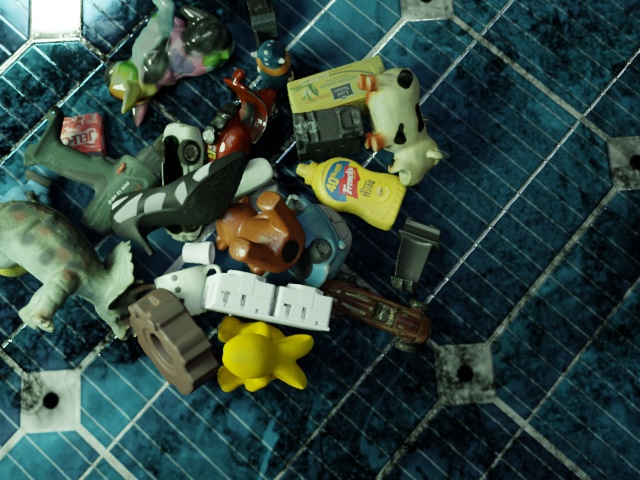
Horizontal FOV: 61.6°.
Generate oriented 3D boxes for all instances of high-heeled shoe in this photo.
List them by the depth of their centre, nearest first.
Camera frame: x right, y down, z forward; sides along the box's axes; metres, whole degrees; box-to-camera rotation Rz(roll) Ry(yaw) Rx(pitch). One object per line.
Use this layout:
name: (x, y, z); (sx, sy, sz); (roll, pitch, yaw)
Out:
high-heeled shoe: (-0.229, -0.082, 0.854); (0.249, 0.086, 0.145); (-42, 57, 4)

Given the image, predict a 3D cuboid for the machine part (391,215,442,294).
machine part: (0.162, 0.026, 0.924); (0.084, 0.039, 0.139); (26, 63, 0)

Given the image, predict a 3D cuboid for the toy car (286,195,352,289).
toy car: (-0.002, -0.003, 0.915); (0.103, 0.109, 0.162); (-15, 68, -28)

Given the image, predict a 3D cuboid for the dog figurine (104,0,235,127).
dog figurine: (-0.273, -0.302, 0.954); (0.192, 0.108, 0.219); (23, 86, 1)

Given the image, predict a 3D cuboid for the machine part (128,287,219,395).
machine part: (-0.233, 0.162, 0.845); (0.056, 0.179, 0.179); (-35, 82, -34)

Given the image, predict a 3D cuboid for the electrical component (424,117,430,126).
electrical component: (0.146, -0.209, 0.958); (0.094, 0.063, 0.021); (7, 81, 2)

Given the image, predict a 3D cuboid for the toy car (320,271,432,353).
toy car: (0.094, 0.120, 0.913); (0.202, 0.053, 0.089); (23, 85, 2)

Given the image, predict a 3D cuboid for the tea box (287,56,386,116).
tea box: (0.033, -0.252, 0.948); (0.170, 0.098, 0.068); (-19, 81, -2)

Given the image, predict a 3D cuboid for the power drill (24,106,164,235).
power drill: (-0.375, -0.141, 0.924); (0.207, 0.086, 0.232); (32, 87, -21)

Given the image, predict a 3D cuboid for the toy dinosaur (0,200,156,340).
toy dinosaur: (-0.443, 0.015, 0.848); (0.405, 0.131, 0.192); (42, 58, -6)

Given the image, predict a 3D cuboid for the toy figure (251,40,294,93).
toy figure: (-0.081, -0.303, 0.927); (0.064, 0.154, 0.057); (-11, 84, -1)

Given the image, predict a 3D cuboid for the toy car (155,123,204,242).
toy car: (-0.235, -0.095, 0.913); (0.074, 0.056, 0.201); (13, 108, 34)

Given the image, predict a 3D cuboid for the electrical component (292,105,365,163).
electrical component: (0.014, -0.176, 0.917); (0.115, 0.134, 0.058); (-7, 82, 0)

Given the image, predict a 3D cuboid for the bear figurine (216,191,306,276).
bear figurine: (-0.117, -0.023, 0.866); (0.196, 0.131, 0.120); (27, 81, 40)

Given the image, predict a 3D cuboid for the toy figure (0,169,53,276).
toy figure: (-0.510, -0.026, 0.920); (0.089, 0.082, 0.180); (21, 79, 3)

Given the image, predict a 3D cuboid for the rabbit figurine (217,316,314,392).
rabbit figurine: (-0.096, 0.187, 0.841); (0.162, 0.173, 0.122); (10, 77, 6)

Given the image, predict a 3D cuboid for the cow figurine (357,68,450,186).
cow figurine: (0.139, -0.185, 0.889); (0.127, 0.085, 0.194); (-13, 107, -6)

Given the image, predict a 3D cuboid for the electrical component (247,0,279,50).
electrical component: (-0.102, -0.392, 0.982); (0.048, 0.074, 0.119); (-13, 77, -2)

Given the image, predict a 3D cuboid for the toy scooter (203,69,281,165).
toy scooter: (-0.140, -0.209, 0.912); (0.075, 0.135, 0.184); (27, 73, 24)
